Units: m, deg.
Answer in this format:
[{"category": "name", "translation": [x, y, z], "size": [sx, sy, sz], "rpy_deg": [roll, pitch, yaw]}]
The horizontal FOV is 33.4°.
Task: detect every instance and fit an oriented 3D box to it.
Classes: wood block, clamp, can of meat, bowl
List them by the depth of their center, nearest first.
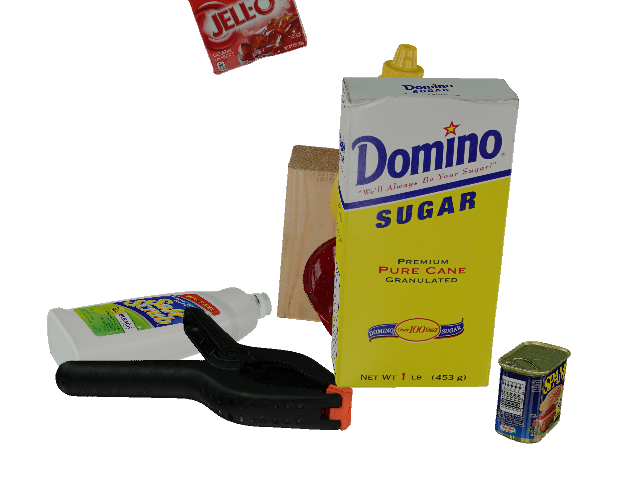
[{"category": "clamp", "translation": [-0.067, 0.096, 0.801], "size": [0.210, 0.036, 0.164], "rpy_deg": [9, 19, 22]}, {"category": "bowl", "translation": [0.061, 0.060, 0.951], "size": [0.162, 0.055, 0.162], "rpy_deg": [6, 39, -5]}, {"category": "can of meat", "translation": [0.233, 0.167, 1.177], "size": [0.058, 0.084, 0.101], "rpy_deg": [12, 15, 30]}, {"category": "wood block", "translation": [-0.002, -0.008, 1.369], "size": [0.090, 0.206, 0.090], "rpy_deg": [6, 25, 1]}]

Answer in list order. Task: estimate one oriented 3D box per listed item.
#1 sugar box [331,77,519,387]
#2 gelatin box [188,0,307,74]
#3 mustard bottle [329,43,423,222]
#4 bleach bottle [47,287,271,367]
[{"category": "sugar box", "translation": [0.055, -0.002, 0.603], "size": [0.093, 0.176, 0.048], "rpy_deg": [-1, 26, -4]}, {"category": "gelatin box", "translation": [-0.064, -0.196, 0.947], "size": [0.089, 0.073, 0.030], "rpy_deg": [-17, 24, 5]}, {"category": "mustard bottle", "translation": [0.071, -0.105, 1.082], "size": [0.096, 0.192, 0.058], "rpy_deg": [3, 27, -13]}, {"category": "bleach bottle", "translation": [-0.175, 0.096, 1.221], "size": [0.250, 0.068, 0.103], "rpy_deg": [-13, 32, -30]}]
